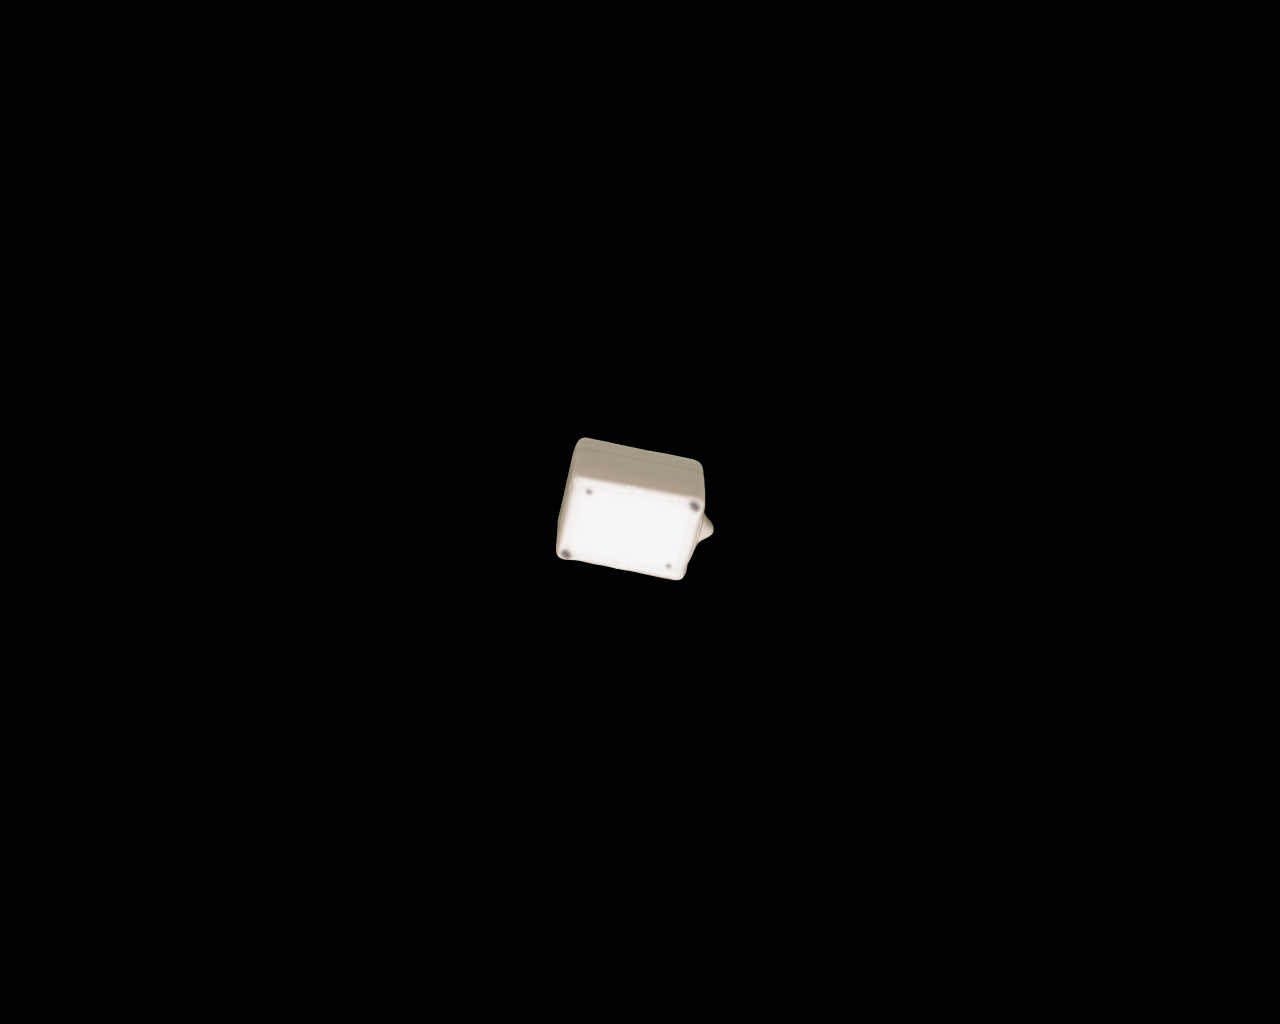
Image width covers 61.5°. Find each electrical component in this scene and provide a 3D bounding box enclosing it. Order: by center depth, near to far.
[{"bbox_3d":[0.001,-0.003,0.650,0.096,0.061,0.061,11,30,-7],"label":"electrical component"}]
